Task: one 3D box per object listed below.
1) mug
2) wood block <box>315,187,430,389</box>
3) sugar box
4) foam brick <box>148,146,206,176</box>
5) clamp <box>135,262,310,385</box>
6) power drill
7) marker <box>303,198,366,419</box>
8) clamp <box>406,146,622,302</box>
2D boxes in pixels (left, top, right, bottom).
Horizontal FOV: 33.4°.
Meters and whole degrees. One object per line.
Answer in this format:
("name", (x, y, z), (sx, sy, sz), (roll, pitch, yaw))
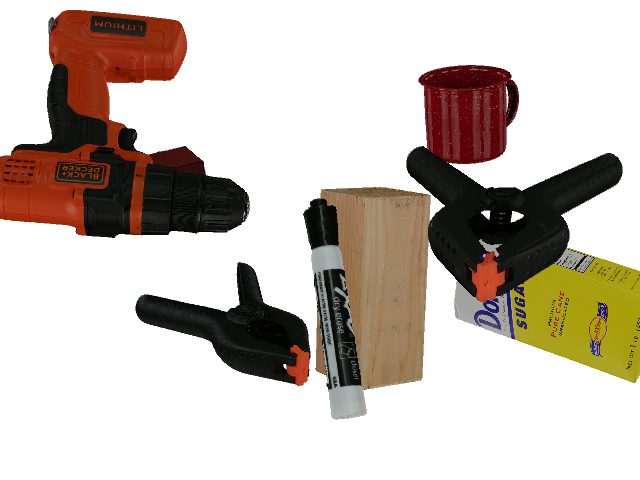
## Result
("mug", (0.158, -0.132, 1.097), (0.117, 0.081, 0.093), (-20, 28, -32))
("wood block", (0.056, 0.048, 1.175), (0.090, 0.206, 0.091), (-4, 11, -34))
("sugar box", (0.208, 0.052, 0.951), (0.176, 0.093, 0.048), (17, 34, 24))
("foam brick", (-0.160, -0.056, 1.081), (0.078, 0.053, 0.051), (-17, 30, -21))
("clamp", (-0.061, 0.067, 0.907), (0.172, 0.039, 0.120), (26, 41, 34))
("power drill", (-0.142, -0.086, 0.791), (0.184, 0.187, 0.057), (5, -38, -8))
("marker", (0.007, 0.036, 0.580), (0.020, 0.121, 0.020), (-8, -15, -2))
("clamp", (0.120, -0.021, 0.760), (0.165, 0.036, 0.209), (6, 28, 20))
